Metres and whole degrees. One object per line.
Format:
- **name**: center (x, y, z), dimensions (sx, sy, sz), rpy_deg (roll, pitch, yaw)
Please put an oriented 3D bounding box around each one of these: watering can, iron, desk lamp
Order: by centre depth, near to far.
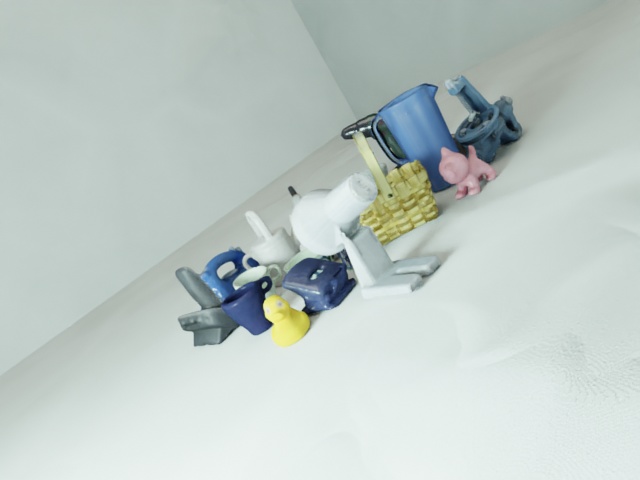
- **desk lamp**: center (0.070, -0.010, 1.004), dimensions (0.202, 0.214, 0.118), rpy_deg (-14, 22, 51)
- **watering can**: center (-0.115, 0.004, 1.399), dimensions (0.173, 0.194, 0.100), rpy_deg (-40, 16, -33)
- **iron**: center (-0.225, 0.088, 1.450), dimensions (0.118, 0.141, 0.259), rpy_deg (-23, 16, 31)

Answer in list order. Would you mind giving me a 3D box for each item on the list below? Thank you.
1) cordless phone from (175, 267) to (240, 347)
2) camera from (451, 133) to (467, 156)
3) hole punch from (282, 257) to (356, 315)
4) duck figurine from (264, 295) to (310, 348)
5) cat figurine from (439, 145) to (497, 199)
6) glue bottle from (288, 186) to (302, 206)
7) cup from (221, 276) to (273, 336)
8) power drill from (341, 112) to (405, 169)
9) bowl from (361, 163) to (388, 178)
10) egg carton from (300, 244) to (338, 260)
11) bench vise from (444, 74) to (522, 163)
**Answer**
- **cordless phone**: center (-0.273, 0.140, 1.276), dimensions (0.147, 0.185, 0.094), rpy_deg (-19, 18, 41)
- **camera**: center (0.325, -0.240, 1.513), dimensions (0.142, 0.101, 0.137), rpy_deg (-18, 19, 43)
- **hole punch**: center (-0.001, 0.080, 1.102), dimensions (0.100, 0.091, 0.109), rpy_deg (-19, 18, 41)
- **duck figurine**: center (-0.070, 0.138, 1.052), dimensions (0.077, 0.086, 0.104), rpy_deg (-30, 14, 6)
- **cat figurine**: center (0.303, -0.155, 1.220), dimensions (0.128, 0.118, 0.067), rpy_deg (-40, 16, -31)
- **glue bottle**: center (-0.037, -0.072, 1.544), dimensions (0.078, 0.173, 0.037), rpy_deg (-21, 17, 37)
- **cup**: center (-0.130, 0.137, 1.167), dimensions (0.118, 0.095, 0.091), rpy_deg (-38, 15, -25)
- **power drill**: center (0.206, -0.297, 1.745), dimensions (0.229, 0.208, 0.075), rpy_deg (-28, 14, 12)
- **bowl**: center (0.136, -0.154, 1.676), dimensions (0.167, 0.075, 0.167), rpy_deg (-29, 14, 8)
- **egg carton**: center (0.013, 0.005, 1.386), dimensions (0.107, 0.069, 0.150), rpy_deg (-27, 14, 19)
- **bench vise**: center (0.381, -0.309, 1.384), dimensions (0.121, 0.220, 0.208), rpy_deg (-20, 18, 40)
